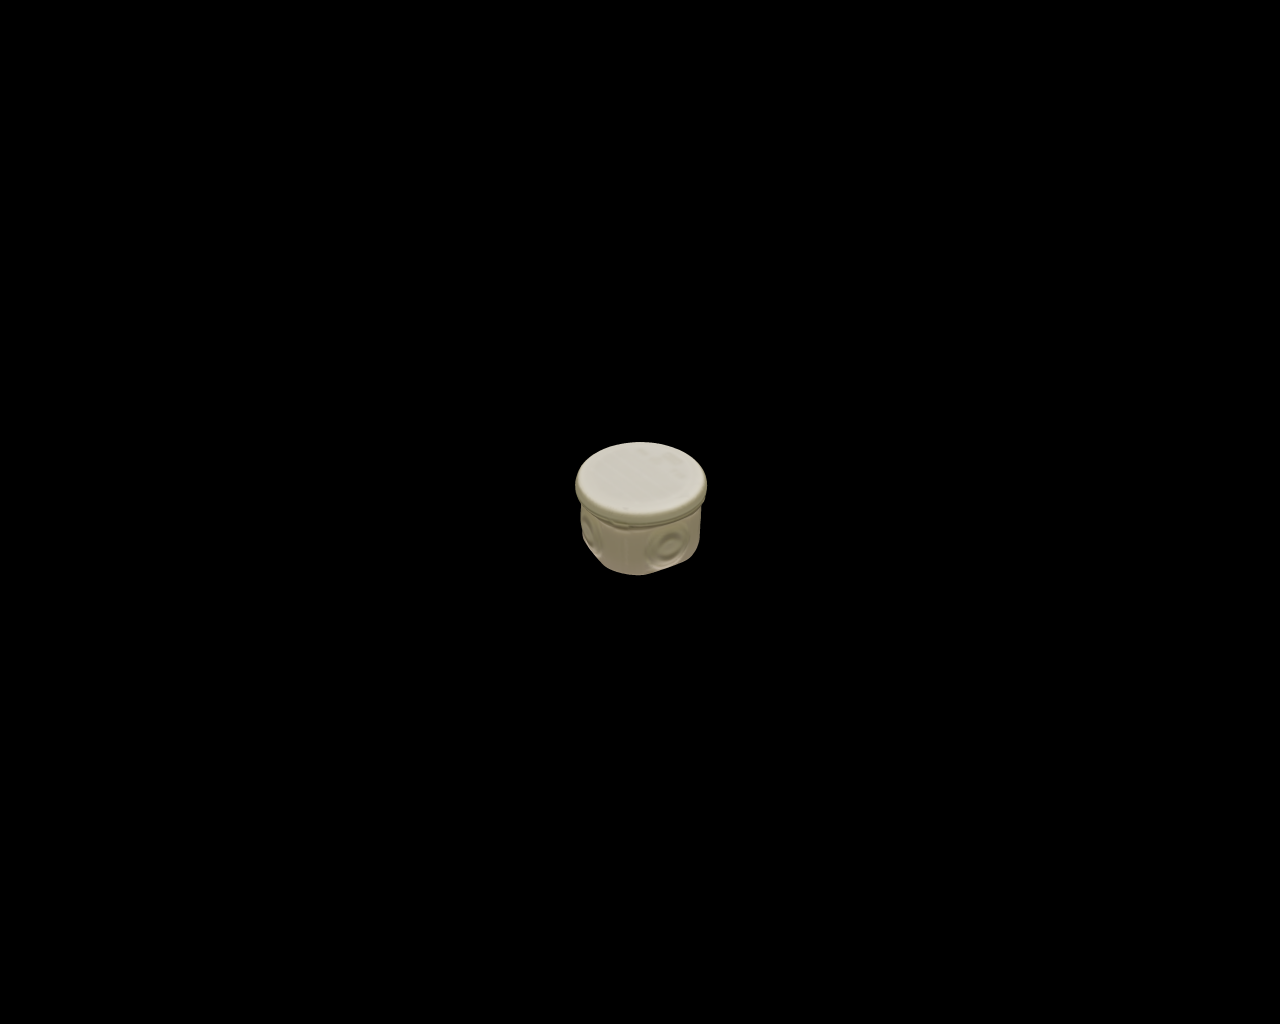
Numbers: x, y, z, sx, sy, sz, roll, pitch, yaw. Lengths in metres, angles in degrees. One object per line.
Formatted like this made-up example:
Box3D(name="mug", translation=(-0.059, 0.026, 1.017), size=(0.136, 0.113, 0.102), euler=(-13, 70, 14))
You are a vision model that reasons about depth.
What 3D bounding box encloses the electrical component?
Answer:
Box3D(name="electrical component", translation=(0.001, -0.003, 0.650), size=(0.080, 0.050, 0.080), euler=(0, 37, 0))
